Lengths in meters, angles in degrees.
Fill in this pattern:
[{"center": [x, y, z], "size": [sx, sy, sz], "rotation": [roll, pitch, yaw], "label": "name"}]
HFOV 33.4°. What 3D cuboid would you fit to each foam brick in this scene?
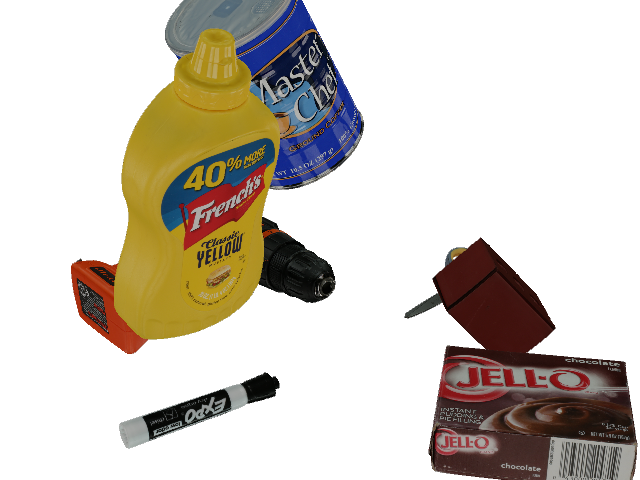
[{"center": [0.134, 0.049, 0.824], "size": [0.078, 0.051, 0.053], "rotation": [43, 15, -25], "label": "foam brick"}]

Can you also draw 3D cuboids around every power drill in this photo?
[{"center": [-0.104, 0.034, 0.923], "size": [0.187, 0.057, 0.185], "rotation": [-21, 29, -34], "label": "power drill"}]

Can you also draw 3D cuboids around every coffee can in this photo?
[{"center": [-0.040, -0.123, 0.812], "size": [0.103, 0.102, 0.140], "rotation": [0, -41, 32], "label": "coffee can"}]

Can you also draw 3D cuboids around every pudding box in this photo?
[{"center": [0.125, 0.102, 0.629], "size": [0.113, 0.039, 0.090], "rotation": [6, 26, 9], "label": "pudding box"}]

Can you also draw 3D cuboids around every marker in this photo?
[{"center": [-0.084, 0.120, 0.764], "size": [0.120, 0.020, 0.020], "rotation": [-16, 7, -25], "label": "marker"}]

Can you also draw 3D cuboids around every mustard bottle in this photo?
[{"center": [-0.068, -0.034, 0.611], "size": [0.096, 0.192, 0.058], "rotation": [-23, 51, -34], "label": "mustard bottle"}]

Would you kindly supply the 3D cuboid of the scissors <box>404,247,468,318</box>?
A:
[{"center": [0.150, 0.048, 1.282], "size": [0.201, 0.016, 0.096], "rotation": [-9, 39, -37], "label": "scissors"}]
